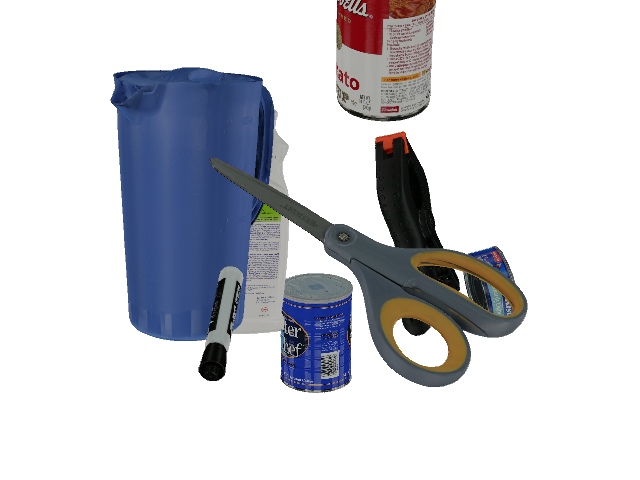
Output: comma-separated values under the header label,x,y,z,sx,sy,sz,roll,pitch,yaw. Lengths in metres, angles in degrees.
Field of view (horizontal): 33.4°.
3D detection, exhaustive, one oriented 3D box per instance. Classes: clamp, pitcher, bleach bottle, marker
label,x,y,z,sx,sy,sz,roll,pitch,yaw
clamp,0.078,-0.005,0.923,0.039,0.171,0.120,-15,18,19
pitcher,-0.115,-0.038,0.991,0.149,0.243,0.145,1,14,-6
bleach bottle,-0.074,-0.023,1.188,0.102,0.251,0.068,0,19,-32
marker,-0.073,0.060,0.785,0.020,0.020,0.121,0,33,4

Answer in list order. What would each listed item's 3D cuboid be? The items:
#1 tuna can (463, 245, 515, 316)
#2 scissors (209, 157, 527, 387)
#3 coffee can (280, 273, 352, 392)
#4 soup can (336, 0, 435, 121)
label,x,y,z,sx,sy,sz,roll,pitch,yaw
tuna can,0.179,0.051,1.122,0.033,0.086,0.086,-14,1,-5
scissors,0.012,0.017,0.585,0.202,0.096,0.016,20,-40,10
coffee can,-0.006,0.129,1.504,0.103,0.140,0.103,0,19,0
soup can,0.045,-0.141,0.724,0.068,0.102,0.068,0,36,0
